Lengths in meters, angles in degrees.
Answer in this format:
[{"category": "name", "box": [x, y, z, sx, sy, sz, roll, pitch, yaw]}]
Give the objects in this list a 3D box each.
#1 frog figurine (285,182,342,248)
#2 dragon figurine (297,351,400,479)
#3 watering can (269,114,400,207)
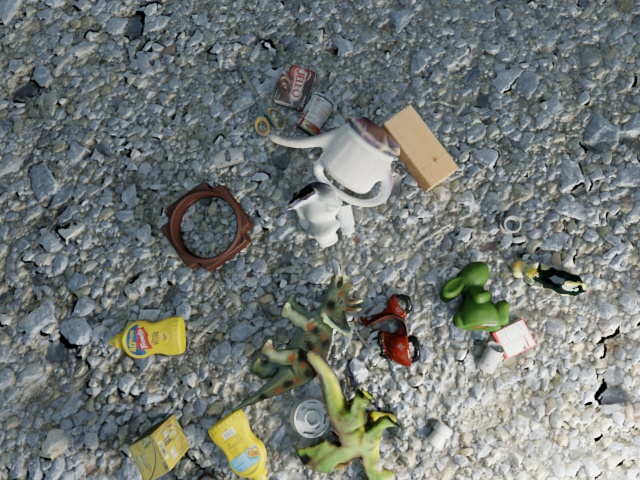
[{"category": "frog figurine", "box": [0.004, -0.068, 1.341, 0.136, 0.158, 0.125, -33, 20, 24]}, {"category": "dragon figurine", "box": [0.048, 0.467, 1.245, 0.408, 0.243, 0.123, 42, 1, -11]}, {"category": "watering can", "box": [0.054, -0.228, 1.321, 0.346, 0.221, 0.106, 36, 27, -7]}]
